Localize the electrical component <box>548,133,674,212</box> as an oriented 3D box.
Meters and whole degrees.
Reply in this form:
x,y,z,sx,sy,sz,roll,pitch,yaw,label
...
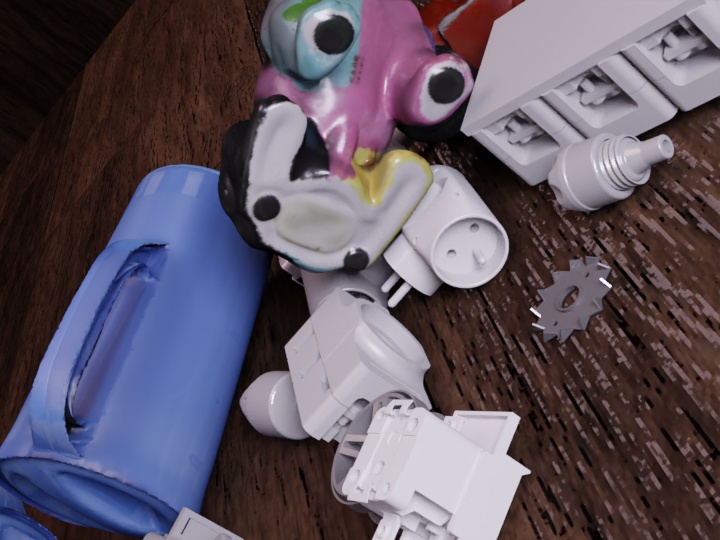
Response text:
x,y,z,sx,sy,sz,roll,pitch,yaw,label
0.123,-0.050,0.520,0.061,0.035,0.035,-20,41,48,electrical component

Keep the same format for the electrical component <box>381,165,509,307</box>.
x,y,z,sx,sy,sz,roll,pitch,yaw,label
0.040,-0.013,0.609,0.079,0.043,0.077,-49,24,13,electrical component

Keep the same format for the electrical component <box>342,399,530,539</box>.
x,y,z,sx,sy,sz,roll,pitch,yaw,label
0.031,0.091,0.464,0.042,0.064,0.081,-10,49,56,electrical component

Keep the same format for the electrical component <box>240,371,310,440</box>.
x,y,z,sx,sy,sz,roll,pitch,yaw,label
-0.051,0.082,0.655,0.078,0.040,0.040,-9,50,58,electrical component

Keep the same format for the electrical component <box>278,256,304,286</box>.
x,y,z,sx,sy,sz,roll,pitch,yaw,label
-0.025,-0.022,0.744,0.063,0.042,0.081,-53,23,11,electrical component

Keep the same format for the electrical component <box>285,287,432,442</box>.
x,y,z,sx,sy,sz,roll,pitch,yaw,label
0.000,0.054,0.585,0.055,0.050,0.089,-49,25,14,electrical component

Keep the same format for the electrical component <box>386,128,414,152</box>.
x,y,z,sx,sy,sz,roll,pitch,yaw,label
0.017,-0.077,0.737,0.062,0.043,0.043,-53,24,-1,electrical component

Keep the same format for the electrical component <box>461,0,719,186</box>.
x,y,z,sx,sy,sz,roll,pitch,yaw,label
0.133,-0.113,0.549,0.150,0.062,0.089,-26,36,47,electrical component

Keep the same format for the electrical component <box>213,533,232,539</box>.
x,y,z,sx,sy,sz,roll,pitch,yaw,label
-0.077,0.197,0.538,0.099,0.048,0.099,-45,25,19,electrical component

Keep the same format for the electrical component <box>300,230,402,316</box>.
x,y,z,sx,sy,sz,roll,pitch,yaw,label
0.000,0.000,0.665,0.079,0.044,0.077,-47,25,15,electrical component

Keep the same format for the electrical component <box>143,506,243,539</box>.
x,y,z,sx,sy,sz,roll,pitch,yaw,label
-0.109,0.182,0.627,0.064,0.042,0.081,-8,50,61,electrical component
